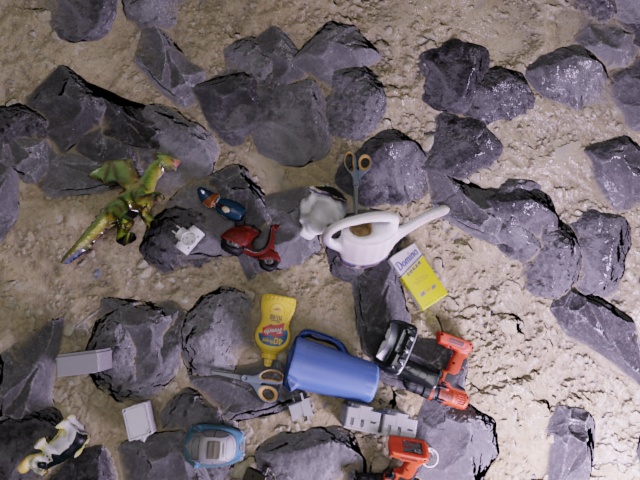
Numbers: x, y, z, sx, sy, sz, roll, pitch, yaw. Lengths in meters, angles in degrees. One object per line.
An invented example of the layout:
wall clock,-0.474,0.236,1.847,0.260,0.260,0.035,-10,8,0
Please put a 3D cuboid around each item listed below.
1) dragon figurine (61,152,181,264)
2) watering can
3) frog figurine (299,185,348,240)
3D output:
dragon figurine,-0.576,-0.122,1.464,0.413,0.119,0.246,-29,64,-13
watering can,0.174,-0.013,1.428,0.348,0.219,0.106,-8,60,-7
frog figurine,0.005,-0.076,1.502,0.137,0.125,0.157,16,112,-10
